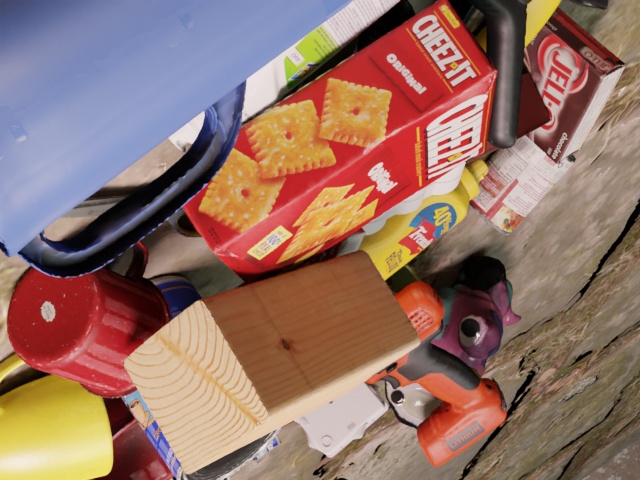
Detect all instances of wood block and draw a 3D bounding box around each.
[{"bbox_3d":[-0.026,0.080,0.773,0.090,0.091,0.205,-39,167,32],"label":"wood block"}]

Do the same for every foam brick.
[{"bbox_3d":[0.155,-0.108,0.933,0.053,0.051,0.078,-25,-178,43],"label":"foam brick"}]

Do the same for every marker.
[{"bbox_3d":[0.029,-0.124,0.758,0.020,0.020,0.121,-35,176,-12],"label":"marker"}]

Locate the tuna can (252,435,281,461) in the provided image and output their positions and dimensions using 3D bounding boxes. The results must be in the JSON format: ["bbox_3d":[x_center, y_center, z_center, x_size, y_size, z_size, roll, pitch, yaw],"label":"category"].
[{"bbox_3d":[-0.076,0.176,1.060,0.033,0.086,0.086,-34,154,-11],"label":"tuna can"}]

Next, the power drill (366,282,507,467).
[{"bbox_3d":[0.083,0.148,1.065,0.185,0.057,0.187,-37,121,16],"label":"power drill"}]

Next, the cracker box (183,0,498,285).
[{"bbox_3d":[0.016,-0.054,0.744,0.213,0.072,0.164,-32,166,-2],"label":"cracker box"}]

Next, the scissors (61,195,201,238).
[{"bbox_3d":[-0.108,-0.039,0.754,0.096,0.016,0.201,-46,155,16],"label":"scissors"}]

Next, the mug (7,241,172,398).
[{"bbox_3d":[-0.159,0.048,0.753,0.117,0.093,0.081,-63,149,-5],"label":"mug"}]

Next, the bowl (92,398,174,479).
[{"bbox_3d":[-0.159,0.169,0.970,0.162,0.055,0.162,-31,153,-19],"label":"bowl"}]

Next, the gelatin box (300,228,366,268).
[{"bbox_3d":[-0.006,0.001,0.894,0.030,0.073,0.089,-20,148,-35],"label":"gelatin box"}]

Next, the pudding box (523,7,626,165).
[{"bbox_3d":[0.210,-0.138,0.950,0.039,0.090,0.114,-27,152,-28],"label":"pudding box"}]

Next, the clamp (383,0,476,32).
[{"bbox_3d":[0.074,-0.145,0.813,0.120,0.039,0.172,-22,145,-34],"label":"clamp"}]

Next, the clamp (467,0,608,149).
[{"bbox_3d":[0.137,-0.177,0.766,0.164,0.036,0.209,-59,138,-14],"label":"clamp"}]

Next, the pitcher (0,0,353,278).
[{"bbox_3d":[-0.095,-0.102,0.544,0.242,0.145,0.149,-36,170,-17],"label":"pitcher"}]

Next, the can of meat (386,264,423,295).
[{"bbox_3d":[0.053,0.065,1.096,0.084,0.057,0.101,-47,153,19],"label":"can of meat"}]

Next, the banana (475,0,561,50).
[{"bbox_3d":[0.156,-0.186,0.867,0.069,0.037,0.198,8,128,-36],"label":"banana"}]

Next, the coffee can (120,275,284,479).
[{"bbox_3d":[-0.107,0.112,0.853,0.102,0.140,0.103,-32,153,-19],"label":"coffee can"}]

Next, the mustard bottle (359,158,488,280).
[{"bbox_3d":[0.079,-0.016,1.002,0.191,0.058,0.096,-37,153,-8],"label":"mustard bottle"}]

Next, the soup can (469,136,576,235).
[{"bbox_3d":[0.199,-0.065,1.077,0.102,0.068,0.068,-50,153,17],"label":"soup can"}]

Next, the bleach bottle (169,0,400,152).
[{"bbox_3d":[-0.006,-0.151,0.665,0.251,0.068,0.102,-42,162,6],"label":"bleach bottle"}]
